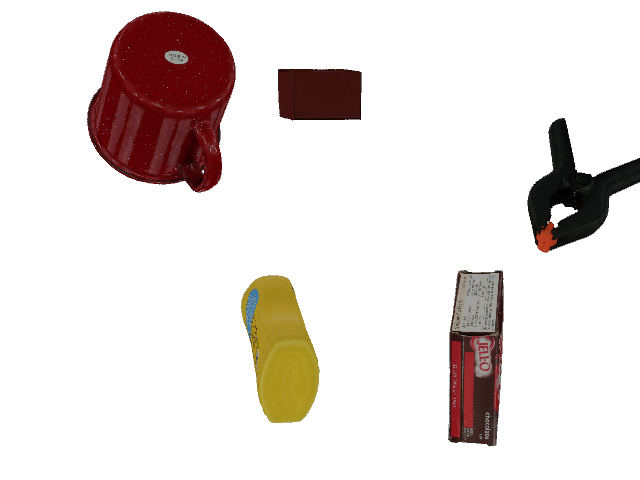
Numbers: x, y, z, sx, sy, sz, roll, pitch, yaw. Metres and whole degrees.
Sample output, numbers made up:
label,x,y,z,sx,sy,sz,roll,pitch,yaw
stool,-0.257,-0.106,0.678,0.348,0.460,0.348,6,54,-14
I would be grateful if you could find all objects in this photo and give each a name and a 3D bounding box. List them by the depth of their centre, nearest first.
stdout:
label,x,y,z,sx,sy,sz,roll,pitch,yaw
mug,-0.098,-0.086,0.704,0.093,0.117,0.082,-20,-18,-26
pudding box,0.115,0.083,0.786,0.039,0.090,0.113,2,22,8
mustard bottle,-0.045,0.090,1.066,0.058,0.096,0.192,-3,28,-10
clamp,0.255,-0.059,1.087,0.120,0.039,0.171,29,55,31
foam brick,-0.001,-0.154,1.125,0.078,0.051,0.053,-3,12,-19
